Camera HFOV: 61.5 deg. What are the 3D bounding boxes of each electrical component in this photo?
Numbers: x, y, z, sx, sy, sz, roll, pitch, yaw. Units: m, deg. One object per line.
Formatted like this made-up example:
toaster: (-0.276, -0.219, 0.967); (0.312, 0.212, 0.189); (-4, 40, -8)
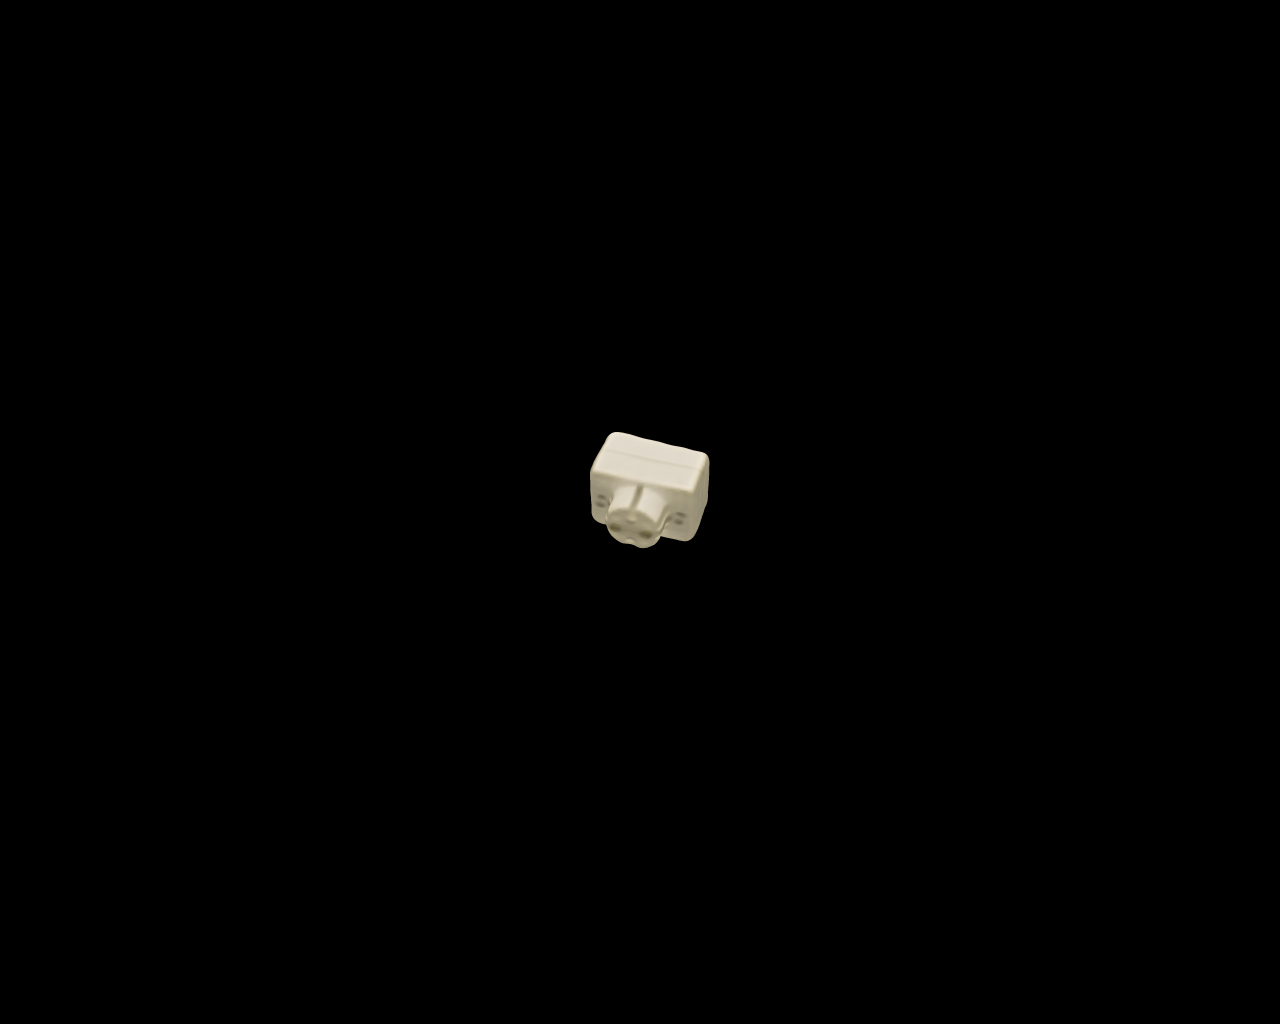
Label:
electrical component: (0.001, -0.003, 0.650); (0.066, 0.047, 0.077); (13, 47, 12)
